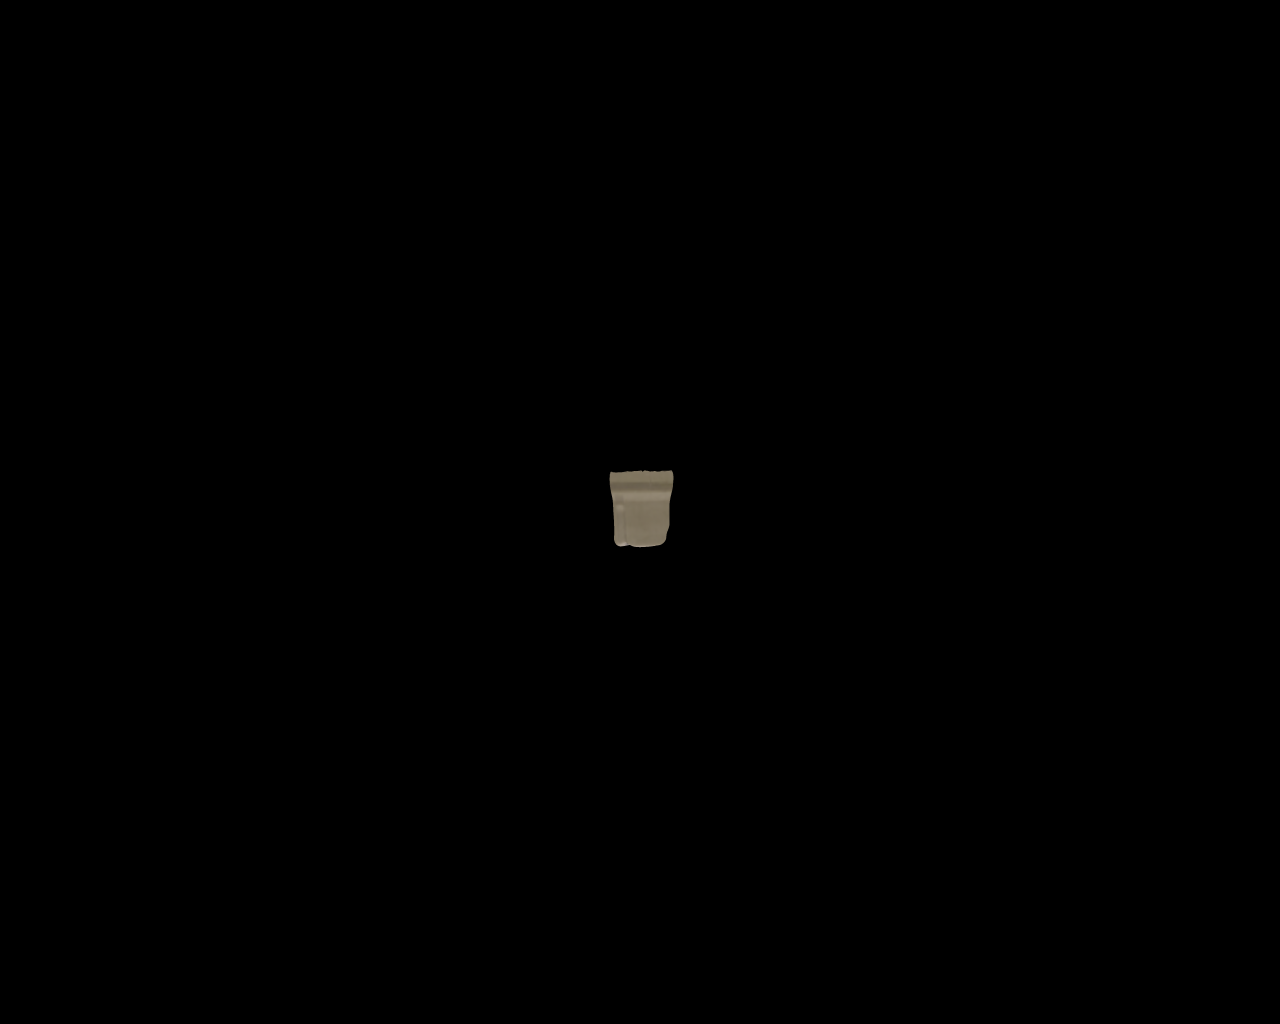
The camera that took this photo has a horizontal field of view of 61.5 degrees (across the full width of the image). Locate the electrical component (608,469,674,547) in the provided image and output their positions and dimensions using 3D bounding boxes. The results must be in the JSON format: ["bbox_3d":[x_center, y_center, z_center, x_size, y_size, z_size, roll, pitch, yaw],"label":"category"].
[{"bbox_3d":[0.001,-0.003,0.650,0.040,0.046,0.040,0,0,0],"label":"electrical component"}]
